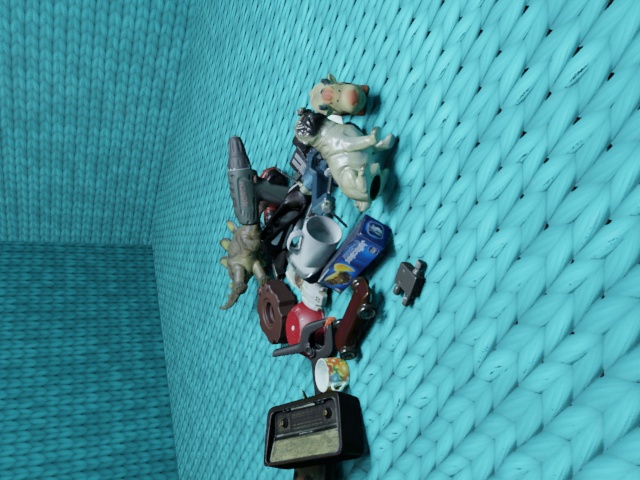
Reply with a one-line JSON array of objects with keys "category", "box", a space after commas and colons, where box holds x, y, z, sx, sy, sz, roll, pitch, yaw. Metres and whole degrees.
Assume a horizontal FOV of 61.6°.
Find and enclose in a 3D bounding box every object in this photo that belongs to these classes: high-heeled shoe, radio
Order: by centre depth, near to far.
[{"category": "radio", "box": [-0.018, 0.406, 1.144, 0.230, 0.073, 0.131, -25, 50, 35]}, {"category": "high-heeled shoe", "box": [-0.084, -0.077, 1.305, 0.086, 0.145, 0.248, 7, 78, 25]}]

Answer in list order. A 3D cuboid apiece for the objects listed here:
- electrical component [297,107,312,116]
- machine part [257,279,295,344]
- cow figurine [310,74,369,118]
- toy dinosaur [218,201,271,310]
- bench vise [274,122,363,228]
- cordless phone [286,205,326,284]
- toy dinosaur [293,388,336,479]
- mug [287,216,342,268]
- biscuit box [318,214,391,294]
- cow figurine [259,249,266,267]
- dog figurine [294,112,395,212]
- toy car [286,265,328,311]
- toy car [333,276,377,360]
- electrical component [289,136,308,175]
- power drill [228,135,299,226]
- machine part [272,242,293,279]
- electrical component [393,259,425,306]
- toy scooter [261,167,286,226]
[{"category": "electrical component", "box": [-0.036, -0.293, 1.379, 0.078, 0.045, 0.102, -34, 58, 58]}, {"category": "machine part", "box": [-0.122, 0.200, 1.484, 0.179, 0.056, 0.179, 20, 113, 58]}, {"category": "cow figurine", "box": [0.035, -0.301, 1.138, 0.195, 0.127, 0.085, -149, 61, -63]}, {"category": "toy dinosaur", "box": [-0.225, 0.064, 1.576, 0.199, 0.105, 0.470, 52, 130, 43]}, {"category": "bench vise", "box": [0.010, -0.135, 1.159, 0.224, 0.128, 0.241, -34, 35, 36]}, {"category": "cordless phone", "box": [-0.003, -0.004, 1.249, 0.147, 0.089, 0.184, 48, 125, 56]}, {"category": "toy dinosaur", "box": [-0.016, 0.538, 1.203, 0.192, 0.131, 0.405, -18, 63, 45]}, {"category": "mug", "box": [-0.018, 0.013, 1.146, 0.107, 0.109, 0.081, 112, 144, -45]}, {"category": "biscuit box", "box": [0.067, 0.033, 1.097, 0.202, 0.059, 0.063, -53, 8, 51]}, {"category": "cow figurine", "box": [-0.216, 0.069, 1.702, 0.167, 0.068, 0.098, -127, 40, -57]}, {"category": "dog figurine", "box": [0.031, -0.155, 1.044, 0.191, 0.121, 0.172, 13, 85, 27]}, {"category": "toy car", "box": [-0.032, 0.101, 1.326, 0.202, 0.056, 0.073, -132, 50, -56]}, {"category": "toy car", "box": [0.074, 0.161, 1.103, 0.089, 0.053, 0.202, -100, 22, -47]}, {"category": "electrical component", "box": [-0.041, -0.206, 1.329, 0.119, 0.048, 0.075, 53, 145, 11]}, {"category": "power drill", "box": [-0.138, -0.153, 1.400, 0.086, 0.207, 0.231, 3, 94, 59]}, {"category": "machine part", "box": [-0.109, 0.048, 1.517, 0.084, 0.039, 0.138, -106, 28, -50]}, {"category": "electrical component", "box": [0.160, 0.069, 0.966, 0.063, 0.021, 0.094, -125, 44, -53]}, {"category": "toy scooter", "box": [-0.153, -0.136, 1.583, 0.135, 0.075, 0.183, -135, 48, -59]}]
